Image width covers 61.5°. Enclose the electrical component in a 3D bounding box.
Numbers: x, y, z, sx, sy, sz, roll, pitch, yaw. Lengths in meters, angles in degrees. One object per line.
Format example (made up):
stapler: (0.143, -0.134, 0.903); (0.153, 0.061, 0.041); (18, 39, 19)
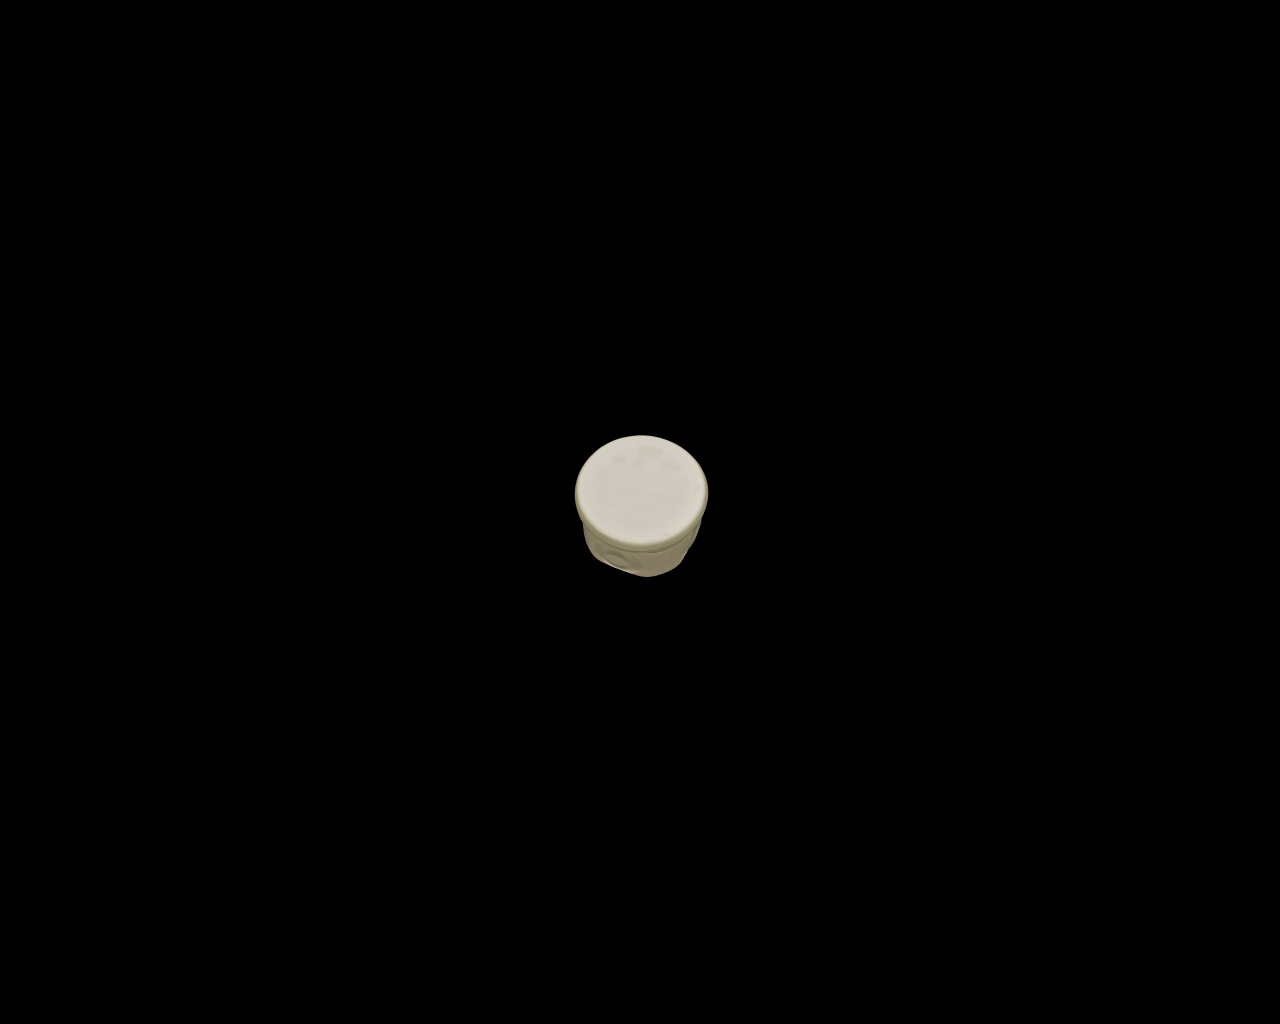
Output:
electrical component: (0.001, -0.003, 0.650); (0.080, 0.080, 0.051); (0, -30, 0)
